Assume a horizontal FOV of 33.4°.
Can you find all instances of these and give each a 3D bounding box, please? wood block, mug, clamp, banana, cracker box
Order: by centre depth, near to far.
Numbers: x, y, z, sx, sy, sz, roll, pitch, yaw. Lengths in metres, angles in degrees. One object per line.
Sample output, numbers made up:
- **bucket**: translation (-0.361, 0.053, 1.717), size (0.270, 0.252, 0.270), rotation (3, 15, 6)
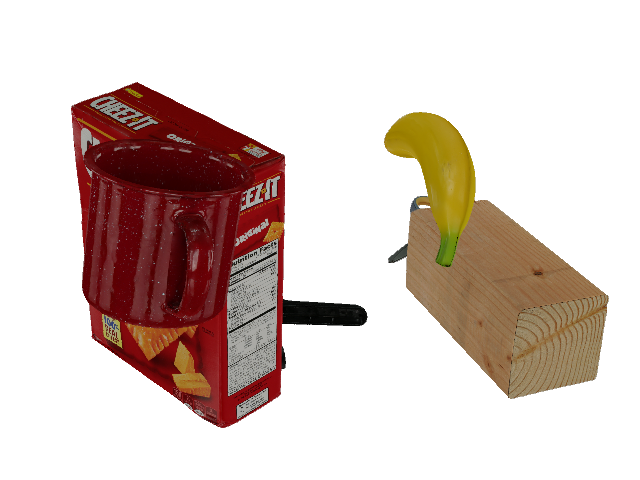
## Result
- **mug**: translation (-0.082, 0.001, 0.579), size (0.093, 0.081, 0.117), rotation (-1, 23, -27)
- **cracker box**: translation (-0.107, 0.012, 0.796), size (0.164, 0.214, 0.072), rotation (28, 41, 35)
- **banana**: translation (0.081, -0.059, 0.804), size (0.037, 0.070, 0.198), rotation (25, 24, -20)
- **wood block**: translation (0.165, 0.046, 0.991), size (0.090, 0.090, 0.206), rotation (-9, 28, -19)
- **clamp**: translation (-0.073, 0.090, 1.250), size (0.210, 0.036, 0.164), rotation (14, 23, 28)

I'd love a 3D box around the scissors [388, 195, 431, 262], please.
- **scissors**: translation (0.111, -0.015, 1.230), size (0.096, 0.016, 0.201), rotation (37, 32, 32)
